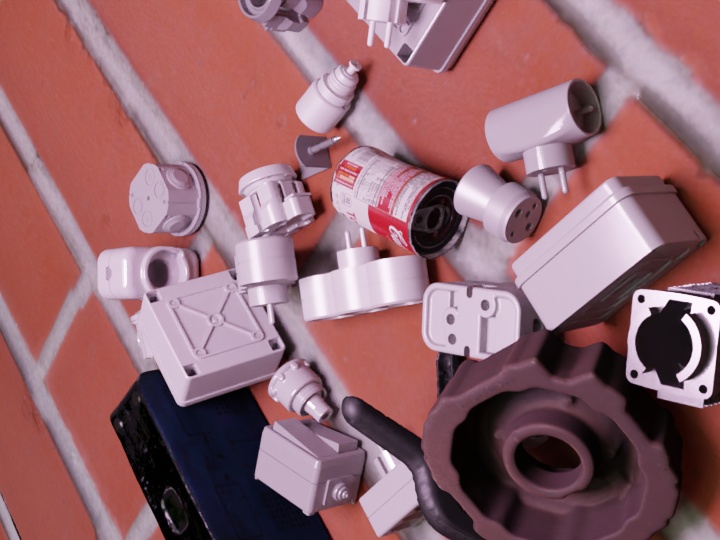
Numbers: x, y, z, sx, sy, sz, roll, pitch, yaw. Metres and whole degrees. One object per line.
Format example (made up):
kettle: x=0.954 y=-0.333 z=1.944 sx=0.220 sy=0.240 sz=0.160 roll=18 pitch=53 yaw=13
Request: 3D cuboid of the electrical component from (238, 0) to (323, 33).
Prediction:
electrical component: x=-0.077 y=-0.257 z=1.004 sx=0.078 sy=0.057 sz=0.058 roll=-39 pitch=65 yaw=39

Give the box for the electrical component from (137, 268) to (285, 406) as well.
electrical component: x=-0.145 y=0.064 z=1.047 sx=0.108 sy=0.109 sz=0.056 roll=57 pitch=146 yaw=27

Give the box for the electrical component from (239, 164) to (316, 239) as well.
electrical component: x=-0.082 y=-0.064 z=1.019 sx=0.078 sy=0.058 sz=0.057 roll=-29 pitch=75 yaw=42

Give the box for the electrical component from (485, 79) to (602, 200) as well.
electrical component: x=0.139 y=-0.093 z=0.804 sx=0.077 sy=0.043 sz=0.079 roll=-15 pitch=81 yaw=45

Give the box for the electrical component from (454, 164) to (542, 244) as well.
electrical component: x=0.107 y=-0.051 z=0.837 sx=0.055 sy=0.045 sz=0.045 roll=37 pitch=117 yaw=37

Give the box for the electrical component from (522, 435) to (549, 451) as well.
electrical component: x=0.115 y=0.118 z=0.832 sx=0.047 sy=0.055 sz=0.055 roll=-33 pitch=69 yaw=37

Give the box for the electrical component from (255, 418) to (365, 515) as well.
electrical component: x=-0.041 y=0.178 z=0.986 sx=0.096 sy=0.062 sz=0.061 roll=24 pitch=109 yaw=42

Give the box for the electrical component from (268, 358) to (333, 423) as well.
electrical component: x=-0.052 y=0.117 z=1.007 sx=0.062 sy=0.048 sz=0.048 roll=42 pitch=120 yaw=28

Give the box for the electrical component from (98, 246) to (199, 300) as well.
electrical component: x=-0.220 y=0.004 z=1.132 sx=0.059 sy=0.095 sz=0.053 roll=-4 pitch=87 yaw=46

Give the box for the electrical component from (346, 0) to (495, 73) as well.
electrical component: x=0.052 y=-0.236 z=0.875 sx=0.108 sy=0.056 sz=0.108 roll=53 pitch=126 yaw=29

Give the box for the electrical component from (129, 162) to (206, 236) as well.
electrical component: x=-0.205 y=-0.076 z=1.146 sx=0.080 sy=0.051 sz=0.080 roll=3 pitch=94 yaw=45

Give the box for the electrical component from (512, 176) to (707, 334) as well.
electrical component: x=0.172 y=-0.011 z=0.751 sx=0.113 sy=0.078 sz=0.057 roll=-45 pitch=64 yaw=37

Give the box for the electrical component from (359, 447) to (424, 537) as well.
electrical component: x=0.037 y=0.171 z=0.917 sx=0.083 sy=0.047 sz=0.075 roll=-49 pitch=59 yaw=35

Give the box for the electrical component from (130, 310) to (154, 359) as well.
electrical component: x=-0.196 y=0.061 z=1.125 sx=0.080 sy=0.080 sz=0.051 roll=-17 pitch=85 yaw=44

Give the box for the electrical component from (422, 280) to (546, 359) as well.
electrical component: x=0.103 y=0.038 z=0.835 sx=0.095 sy=0.059 sz=0.053 roll=7 pitch=97 yaw=45

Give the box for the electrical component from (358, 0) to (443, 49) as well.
electrical component: x=0.019 y=-0.211 z=0.834 sx=0.083 sy=0.047 sz=0.075 roll=17 pitch=104 yaw=43

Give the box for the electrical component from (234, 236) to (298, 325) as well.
electrical component: x=-0.085 y=0.014 z=0.993 sx=0.138 sy=0.052 sz=0.073 roll=140 pitch=122 yaw=-81

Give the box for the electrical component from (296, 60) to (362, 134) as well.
electrical component: x=-0.025 y=-0.158 z=0.968 sx=0.078 sy=0.040 sz=0.040 roll=-46 pitch=61 yaw=37

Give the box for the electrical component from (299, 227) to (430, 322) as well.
electrical component: x=0.000 y=0.000 z=0.942 sx=0.138 sy=0.052 sz=0.073 roll=-13 pitch=83 yaw=45
